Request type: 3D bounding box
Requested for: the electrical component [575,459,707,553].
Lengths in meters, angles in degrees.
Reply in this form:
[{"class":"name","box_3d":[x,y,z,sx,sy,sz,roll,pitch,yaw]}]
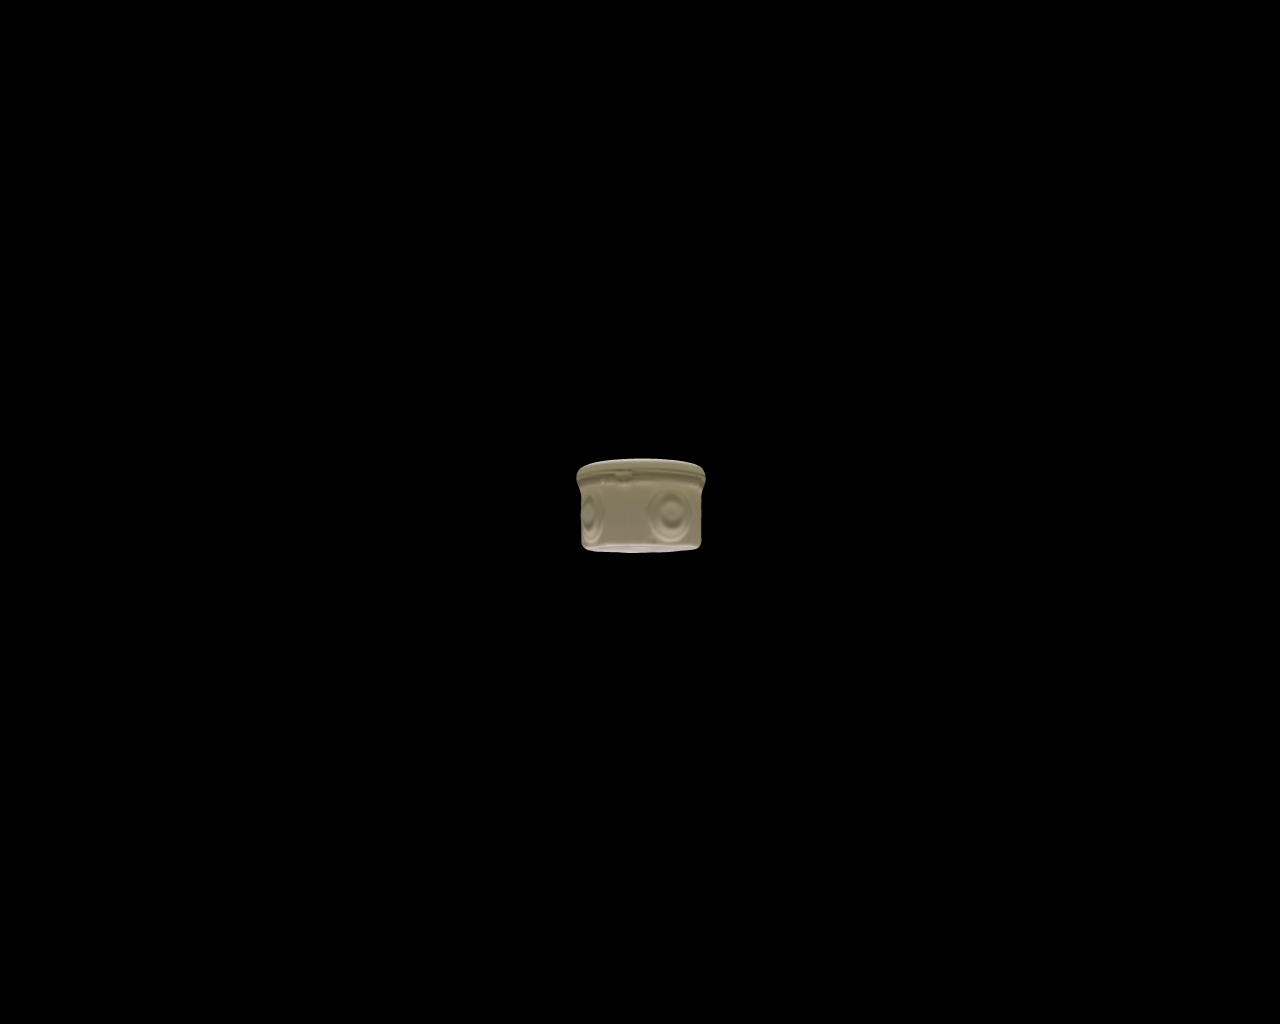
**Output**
[{"class":"electrical component","box_3d":[0.001,-0.003,0.650,0.080,0.051,0.080,0,-6,0]}]
